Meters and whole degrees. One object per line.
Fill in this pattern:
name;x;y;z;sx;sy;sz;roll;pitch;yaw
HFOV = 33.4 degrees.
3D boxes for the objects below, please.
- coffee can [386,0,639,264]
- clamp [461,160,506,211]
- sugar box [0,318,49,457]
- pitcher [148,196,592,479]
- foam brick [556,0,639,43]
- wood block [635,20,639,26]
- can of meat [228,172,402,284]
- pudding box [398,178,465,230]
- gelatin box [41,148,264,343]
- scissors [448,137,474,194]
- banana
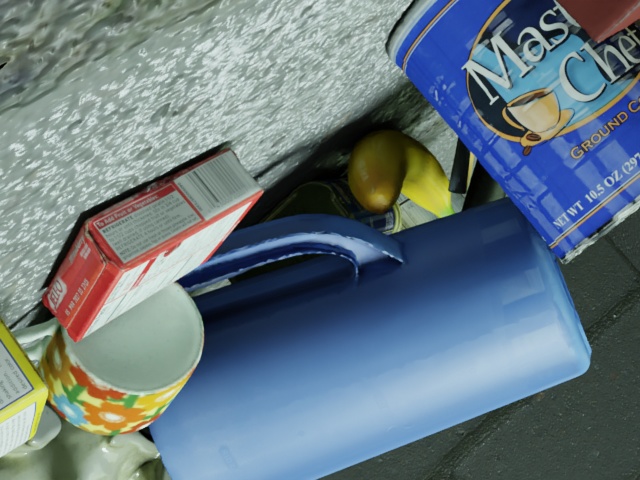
coffee can;0.116;-0.074;0.530;0.102;0.140;0.103;-38;172;-7
clamp;0.135;-0.077;0.663;0.120;0.039;0.171;-29;141;-11
sugar box;-0.205;0.106;0.455;0.176;0.048;0.093;-30;169;-29
pitcher;0.021;0.056;0.614;0.243;0.145;0.149;-21;169;11
foam brick;0.120;-0.133;0.451;0.052;0.078;0.051;-32;168;-38
wood block;0.184;-0.154;0.568;0.090;0.091;0.206;-38;171;-3
can of meat;-0.005;0.001;0.713;0.102;0.057;0.083;-42;169;22
pudding box;0.066;-0.018;0.792;0.039;0.090;0.113;-46;170;37
gelatin box;-0.078;0.001;0.489;0.089;0.030;0.073;-32;171;-39
scissors;0.108;-0.073;0.778;0.201;0.016;0.096;36;65;-81
banana;0.054;-0.042;0.690;0.037;0.070;0.197;-45;162;15
